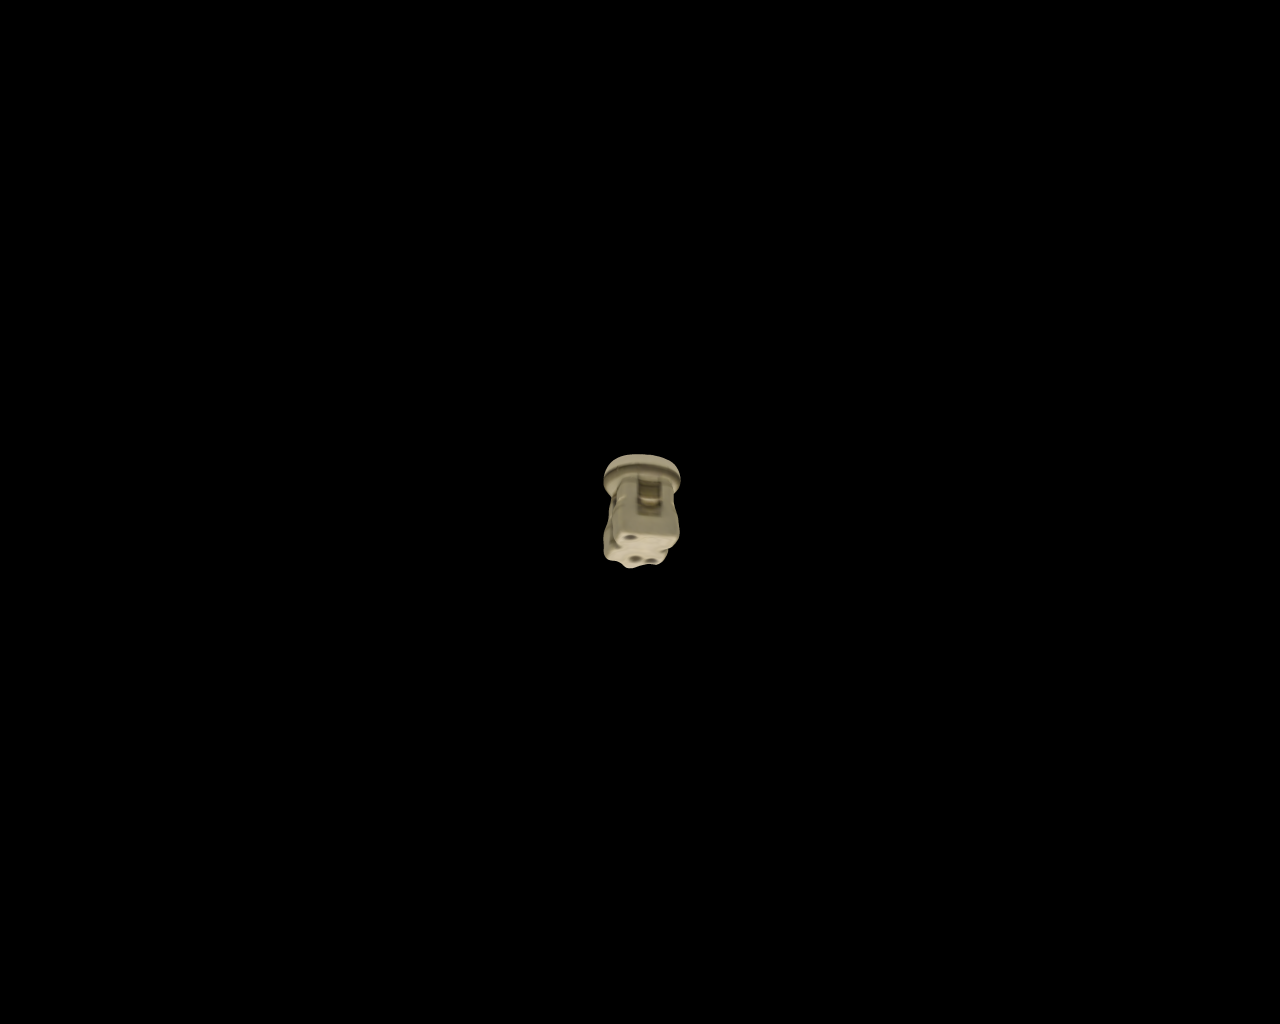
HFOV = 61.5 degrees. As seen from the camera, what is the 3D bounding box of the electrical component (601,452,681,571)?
[{"bbox_3d":[0.001,-0.003,0.650,0.048,0.055,0.066,7,-27,-14],"label":"electrical component"}]
